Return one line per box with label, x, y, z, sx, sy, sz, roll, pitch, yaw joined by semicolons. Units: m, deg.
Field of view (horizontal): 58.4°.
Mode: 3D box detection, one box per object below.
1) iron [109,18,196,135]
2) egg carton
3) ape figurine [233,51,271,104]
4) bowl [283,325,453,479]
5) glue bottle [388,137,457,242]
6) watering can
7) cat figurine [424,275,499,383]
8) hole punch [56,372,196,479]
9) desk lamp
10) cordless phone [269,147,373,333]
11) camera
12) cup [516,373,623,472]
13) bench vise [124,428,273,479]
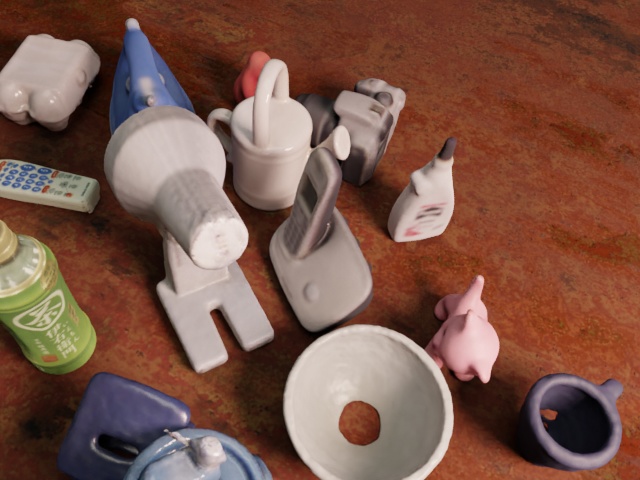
iron;-0.234;-0.212;0.764;0.119;0.141;0.258;-14;59;-15
egg carton;-0.376;-0.222;0.798;0.107;0.069;0.150;10;56;1
ape figurine;-0.087;-0.227;0.821;0.076;0.092;0.078;25;57;10
bowl;0.044;0.176;0.578;0.167;0.075;0.167;3;56;-4
glue bottle;0.133;-0.061;0.686;0.078;0.173;0.037;-13;59;-14
watering can;-0.051;-0.132;0.700;0.173;0.194;0.101;-2;57;-7
cat figurine;0.158;0.097;0.617;0.067;0.118;0.128;18;56;6
hole punch;-0.178;0.190;0.534;0.108;0.091;0.101;19;57;7
desk lamp;-0.127;-0.003;0.594;0.118;0.213;0.203;-24;62;-20
cordless phone;0.006;0.002;0.623;0.094;0.185;0.147;-20;61;-18
camera;0.034;-0.171;0.792;0.136;0.101;0.143;22;57;8
cup;0.248;0.186;0.582;0.118;0.095;0.091;-27;63;-22
bench vise;-0.124;0.226;0.438;0.121;0.220;0.208;38;61;18
